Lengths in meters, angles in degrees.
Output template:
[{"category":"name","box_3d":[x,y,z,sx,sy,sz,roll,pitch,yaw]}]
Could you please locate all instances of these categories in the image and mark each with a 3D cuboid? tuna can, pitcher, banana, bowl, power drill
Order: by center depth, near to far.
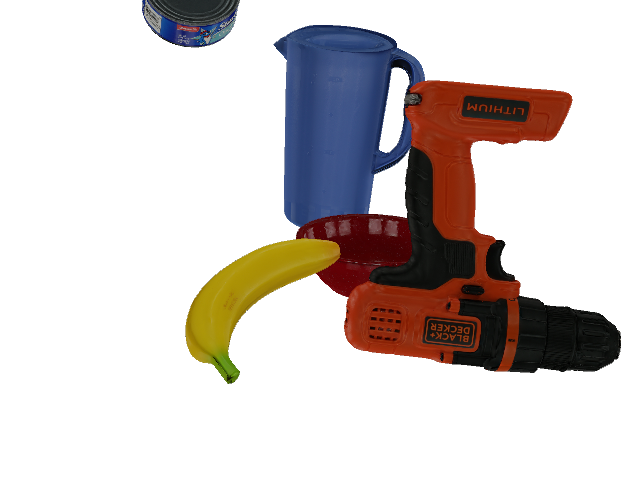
[{"category":"power drill","box_3d":[0.115,-0.007,0.700,0.184,0.188,0.057,6,5,-4]},{"category":"banana","box_3d":[-0.053,0.044,0.838,0.069,0.037,0.197,31,40,8]},{"category":"tuna can","box_3d":[-0.115,-0.212,0.943,0.086,0.086,0.034,0,-31,-13]},{"category":"bowl","box_3d":[0.055,0.021,1.102,0.162,0.055,0.162,2,18,-1]},{"category":"pitcher","box_3d":[0.026,-0.135,1.310,0.144,0.243,0.149,-9,27,-28]}]
